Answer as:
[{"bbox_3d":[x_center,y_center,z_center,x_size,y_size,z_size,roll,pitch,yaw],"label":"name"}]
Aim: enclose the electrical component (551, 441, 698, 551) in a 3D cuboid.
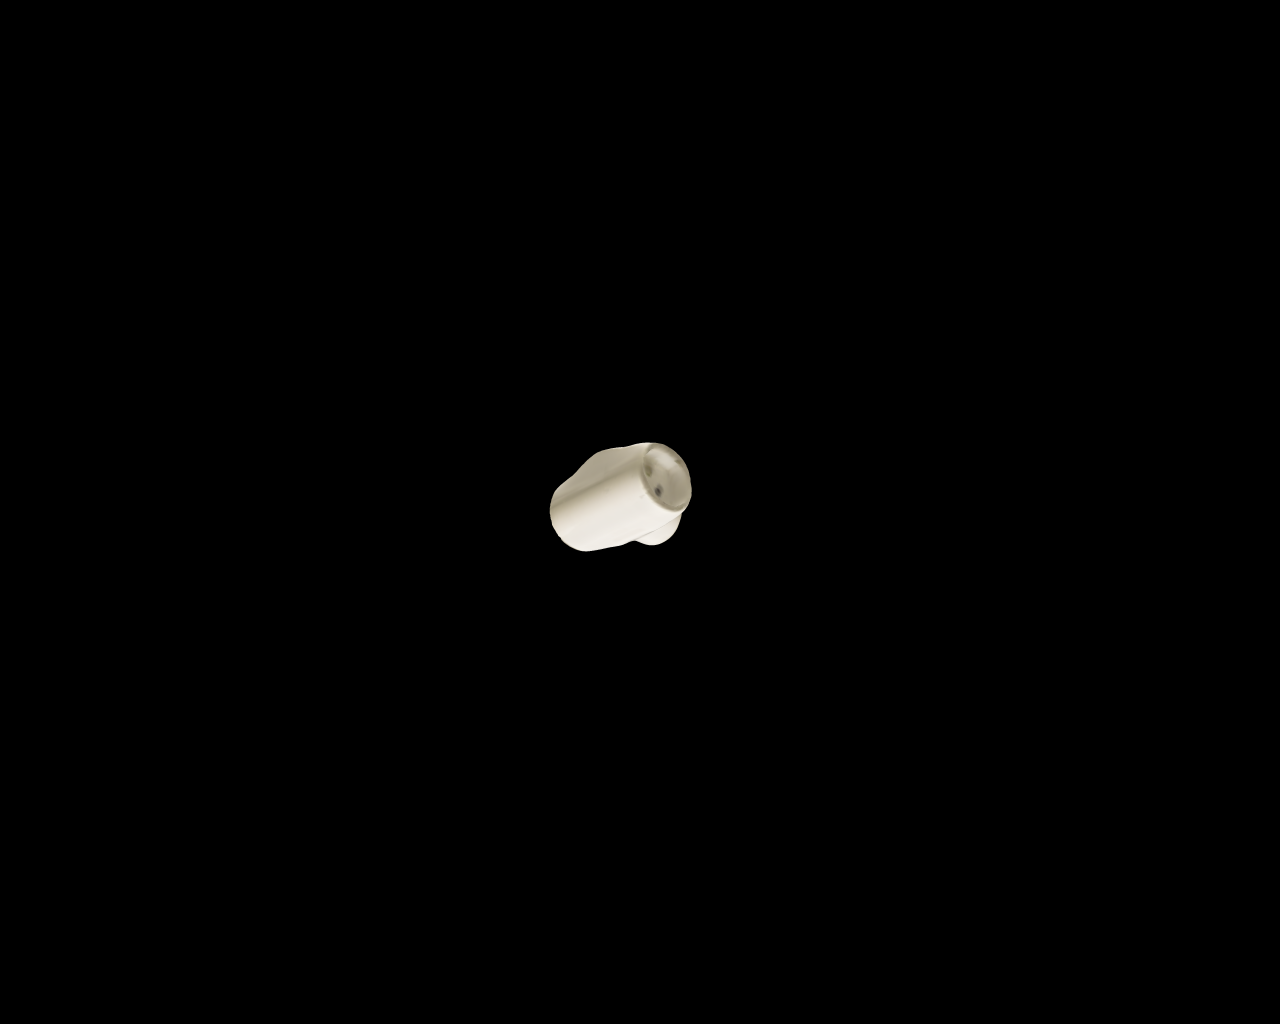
[{"bbox_3d":[0.001,-0.003,0.650,0.077,0.043,0.079,-25,-37,38],"label":"electrical component"}]
